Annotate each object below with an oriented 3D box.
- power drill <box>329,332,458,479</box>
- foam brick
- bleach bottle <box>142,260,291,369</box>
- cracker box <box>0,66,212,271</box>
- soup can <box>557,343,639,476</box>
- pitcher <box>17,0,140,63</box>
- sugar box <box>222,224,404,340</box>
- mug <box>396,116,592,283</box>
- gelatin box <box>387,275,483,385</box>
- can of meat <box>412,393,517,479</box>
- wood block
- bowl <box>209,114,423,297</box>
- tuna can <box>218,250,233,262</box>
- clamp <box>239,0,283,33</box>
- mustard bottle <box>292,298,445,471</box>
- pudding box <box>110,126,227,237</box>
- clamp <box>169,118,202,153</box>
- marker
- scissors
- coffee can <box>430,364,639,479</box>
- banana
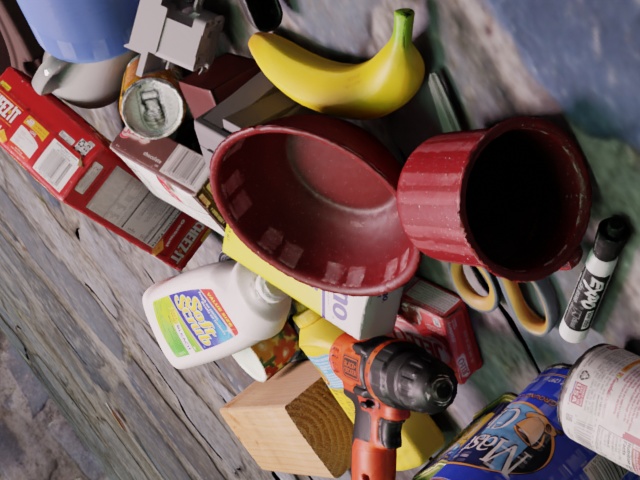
[{"bbox_3d":[0.057,0.168,0.832,0.185,0.057,0.188,-171,81,-72],"label":"power drill"},{"bbox_3d":[-0.070,-0.105,0.868,0.053,0.051,0.078,25,145,48],"label":"foam brick"},{"bbox_3d":[-0.094,0.059,1.033,0.251,0.068,0.102,-30,83,60],"label":"bleach bottle"},{"bbox_3d":[-0.222,-0.068,1.073,0.164,0.072,0.213,38,180,31],"label":"cracker box"},{"bbox_3d":[0.205,0.111,0.650,0.102,0.068,0.068,24,144,48],"label":"soup can"},{"bbox_3d":[-0.201,-0.264,0.813,0.145,0.149,0.243,22,148,23],"label":"pitcher"},{"bbox_3d":[-0.006,0.001,0.863,0.176,0.048,0.093,31,119,43],"label":"sugar box"},{"bbox_3d":[0.107,-0.019,0.636,0.117,0.093,0.082,34,169,-24],"label":"mug"},{"bbox_3d":[0.083,0.067,0.853,0.089,0.030,0.073,27,146,45],"label":"gelatin box"},{"bbox_3d":[0.129,0.179,0.859,0.057,0.083,0.102,49,156,9],"label":"can of meat"},{"bbox_3d":[-0.017,0.187,1.125,0.090,0.090,0.206,55,156,-6],"label":"wood block"},{"bbox_3d":[0.005,-0.034,0.745,0.162,0.055,0.162,19,143,15],"label":"bowl"},{"bbox_3d":[-0.063,0.036,1.069,0.086,0.033,0.086,41,153,25],"label":"tuna can"},{"bbox_3d":[-0.075,-0.243,0.702,0.210,0.036,0.165,50,157,12],"label":"clamp"},{"bbox_3d":[0.033,0.121,0.982,0.191,0.058,0.096,55,161,-6],"label":"mustard bottle"},{"bbox_3d":[-0.120,-0.053,0.941,0.114,0.039,0.090,31,168,32],"label":"pudding box"},{"bbox_3d":[-0.126,-0.076,1.027,0.172,0.039,0.120,20,137,53],"label":"clamp"},{"bbox_3d":[0.169,0.026,0.658,0.020,0.020,0.121,41,153,25],"label":"marker"},{"bbox_3d":[0.097,-0.018,0.725,0.096,0.016,0.201,-8,117,58],"label":"scissors"},{"bbox_3d":[0.148,0.169,0.741,0.103,0.140,0.103,41,154,25],"label":"coffee can"},{"bbox_3d":[0.014,-0.116,0.726,0.198,0.037,0.069,7,111,56],"label":"banana"}]
